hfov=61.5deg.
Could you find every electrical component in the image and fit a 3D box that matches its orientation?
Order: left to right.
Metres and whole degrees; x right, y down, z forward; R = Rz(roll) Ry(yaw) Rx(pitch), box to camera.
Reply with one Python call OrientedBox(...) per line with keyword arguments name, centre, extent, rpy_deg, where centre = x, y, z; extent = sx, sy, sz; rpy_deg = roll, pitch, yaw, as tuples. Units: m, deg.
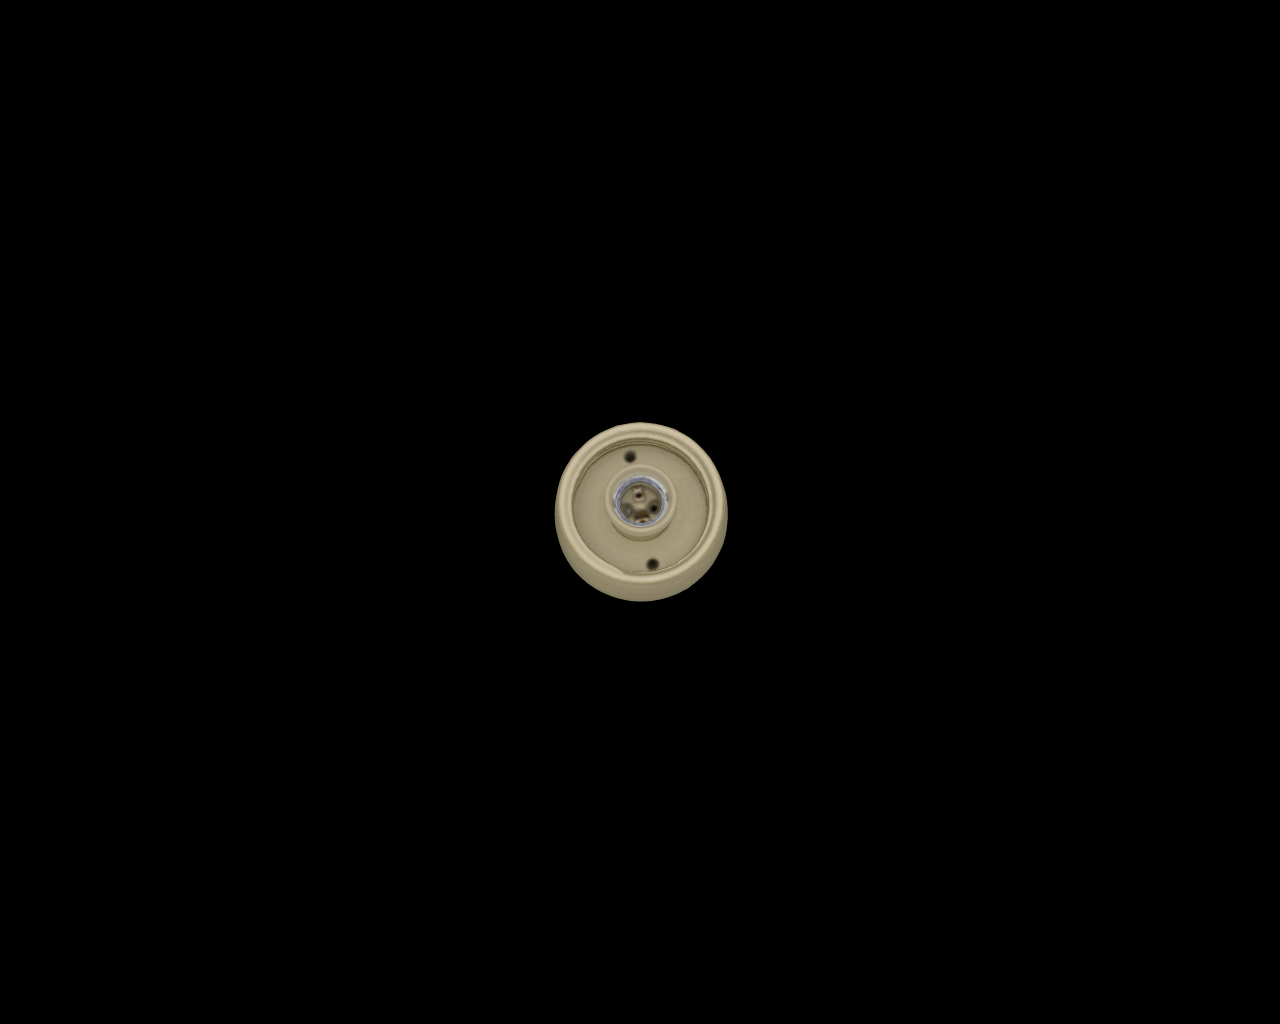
OrientedBox(name="electrical component", centre=(0.001, -0.003, 0.650), extent=(0.108, 0.108, 0.060), rpy_deg=(0, -12, 0))
